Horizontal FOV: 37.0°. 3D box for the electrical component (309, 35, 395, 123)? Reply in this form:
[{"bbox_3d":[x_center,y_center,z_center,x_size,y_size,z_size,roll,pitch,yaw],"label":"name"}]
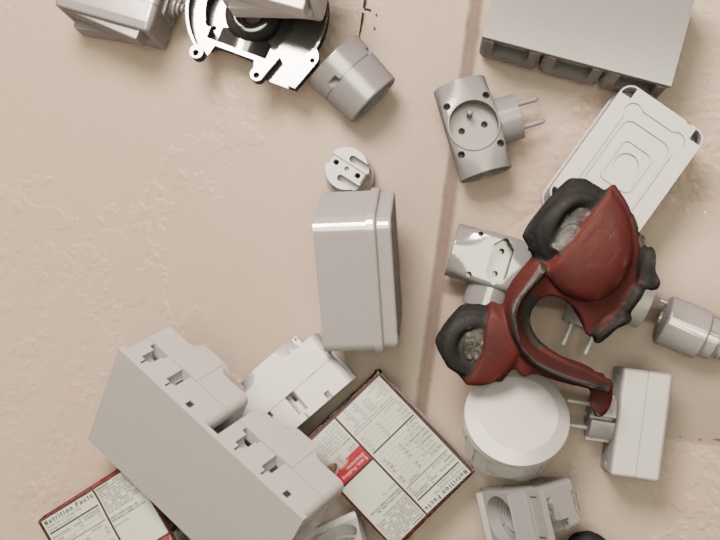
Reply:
[{"bbox_3d":[-0.005,-0.153,0.867,0.055,0.055,0.047,-44,89,0],"label":"electrical component"}]

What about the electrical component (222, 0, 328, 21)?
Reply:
[{"bbox_3d":[-0.072,-0.226,0.821,0.096,0.061,0.061,9,87,3],"label":"electrical component"}]

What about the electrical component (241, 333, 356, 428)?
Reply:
[{"bbox_3d":[-0.056,0.094,0.856,0.089,0.050,0.055,-41,85,1],"label":"electrical component"}]

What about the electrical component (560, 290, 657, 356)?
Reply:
[{"bbox_3d":[0.184,0.028,0.851,0.077,0.043,0.079,23,89,4],"label":"electrical component"}]

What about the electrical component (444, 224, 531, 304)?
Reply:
[{"bbox_3d":[0.105,0.012,0.856,0.077,0.043,0.079,17,88,4],"label":"electrical component"}]

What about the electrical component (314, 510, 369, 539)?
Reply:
[{"bbox_3d":[-0.008,0.231,0.837,0.042,0.081,0.063,-23,108,2],"label":"electrical component"}]

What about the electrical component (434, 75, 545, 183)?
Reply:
[{"bbox_3d":[0.108,-0.118,0.863,0.079,0.044,0.077,-16,86,2],"label":"electrical component"}]

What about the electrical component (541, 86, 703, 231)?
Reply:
[{"bbox_3d":[0.205,-0.078,0.849,0.078,0.057,0.113,36,89,4],"label":"electrical component"}]

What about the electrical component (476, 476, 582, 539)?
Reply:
[{"bbox_3d":[0.131,0.185,0.830,0.064,0.081,0.042,-11,87,-27],"label":"electrical component"}]

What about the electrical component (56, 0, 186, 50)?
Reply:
[{"bbox_3d":[-0.190,-0.216,0.876,0.096,0.061,0.061,17,88,4],"label":"electrical component"}]

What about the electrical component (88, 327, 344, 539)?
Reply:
[{"bbox_3d":[-0.110,0.142,0.814,0.186,0.060,0.105,39,128,16],"label":"electrical component"}]

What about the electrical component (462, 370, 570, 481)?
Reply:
[{"bbox_3d":[0.118,0.121,0.833,0.080,0.051,0.080,1,59,-2],"label":"electrical component"}]

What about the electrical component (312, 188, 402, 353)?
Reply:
[{"bbox_3d":[0.000,0.000,0.828,0.057,0.078,0.113,-2,113,6],"label":"electrical component"}]

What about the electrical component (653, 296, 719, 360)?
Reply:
[{"bbox_3d":[0.268,0.051,0.847,0.078,0.040,0.040,23,88,4],"label":"electrical component"}]

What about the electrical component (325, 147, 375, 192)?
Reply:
[{"bbox_3d":[-0.009,-0.078,0.866,0.040,0.046,0.040,0,87,3],"label":"electrical component"}]

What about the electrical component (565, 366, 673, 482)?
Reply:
[{"bbox_3d":[0.197,0.117,0.843,0.076,0.047,0.083,8,87,3],"label":"electrical component"}]

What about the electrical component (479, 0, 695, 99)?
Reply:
[{"bbox_3d":[0.179,-0.199,0.856,0.150,0.061,0.089,16,87,4],"label":"electrical component"}]
